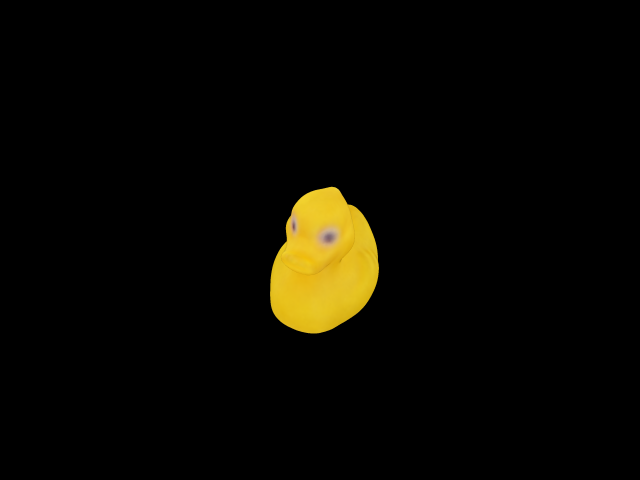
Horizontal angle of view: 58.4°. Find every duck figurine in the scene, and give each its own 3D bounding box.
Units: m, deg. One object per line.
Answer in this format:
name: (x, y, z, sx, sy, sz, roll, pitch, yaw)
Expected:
duck figurine: (0.004, 0.001, 0.400, 0.077, 0.086, 0.105, 19, 46, 19)
